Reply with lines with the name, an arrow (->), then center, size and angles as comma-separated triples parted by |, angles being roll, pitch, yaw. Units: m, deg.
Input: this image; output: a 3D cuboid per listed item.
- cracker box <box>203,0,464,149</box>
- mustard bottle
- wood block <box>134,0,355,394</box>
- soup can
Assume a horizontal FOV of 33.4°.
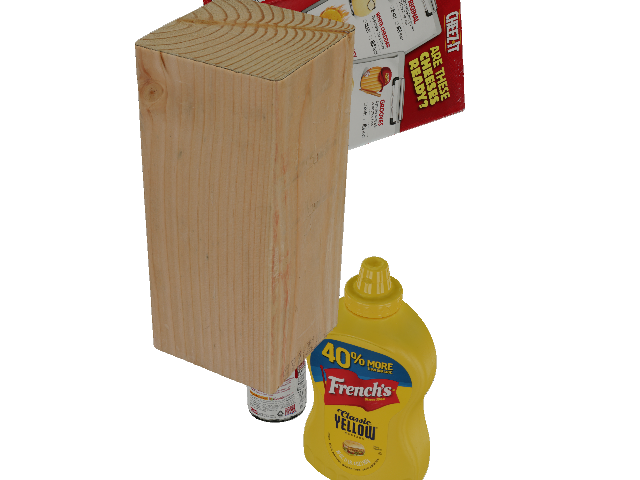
cracker box -> 0.015, -0.163, 0.930 | 0.213, 0.164, 0.072 | -21, 40, -15
mustard bottle -> 0.036, 0.096, 0.783 | 0.096, 0.192, 0.058 | 15, 34, 22
wood block -> -0.043, -0.025, 0.629 | 0.091, 0.206, 0.090 | 19, 37, 23
soup can -> -0.050, 0.143, 1.192 | 0.068, 0.102, 0.068 | -2, 25, 1
